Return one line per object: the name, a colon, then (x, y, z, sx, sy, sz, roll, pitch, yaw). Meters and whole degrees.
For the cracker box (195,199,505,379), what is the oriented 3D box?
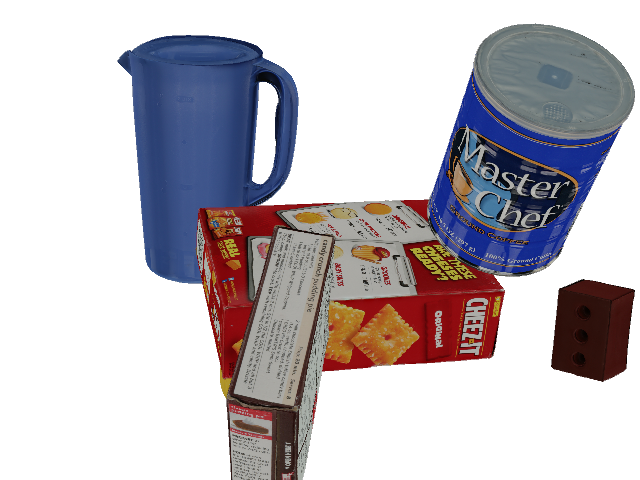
cracker box: (0.015, 0.034, 0.854, 0.213, 0.072, 0.164, -2, 28, -13)

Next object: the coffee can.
coffee can: (0.137, -0.059, 0.718, 0.102, 0.103, 0.140, 0, -40, -11)

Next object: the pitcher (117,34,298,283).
pitcher: (-0.117, -0.082, 1.095, 0.144, 0.243, 0.149, -11, 26, -29)

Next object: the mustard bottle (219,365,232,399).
mustard bottle: (-0.060, 0.081, 1.163, 0.096, 0.192, 0.058, -3, 21, -13)

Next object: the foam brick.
foam brick: (0.244, 0.080, 0.957, 0.053, 0.078, 0.051, 12, 17, 37)

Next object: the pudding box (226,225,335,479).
pudding box: (-0.019, 0.063, 0.561, 0.039, 0.113, 0.090, 7, -40, 4)
